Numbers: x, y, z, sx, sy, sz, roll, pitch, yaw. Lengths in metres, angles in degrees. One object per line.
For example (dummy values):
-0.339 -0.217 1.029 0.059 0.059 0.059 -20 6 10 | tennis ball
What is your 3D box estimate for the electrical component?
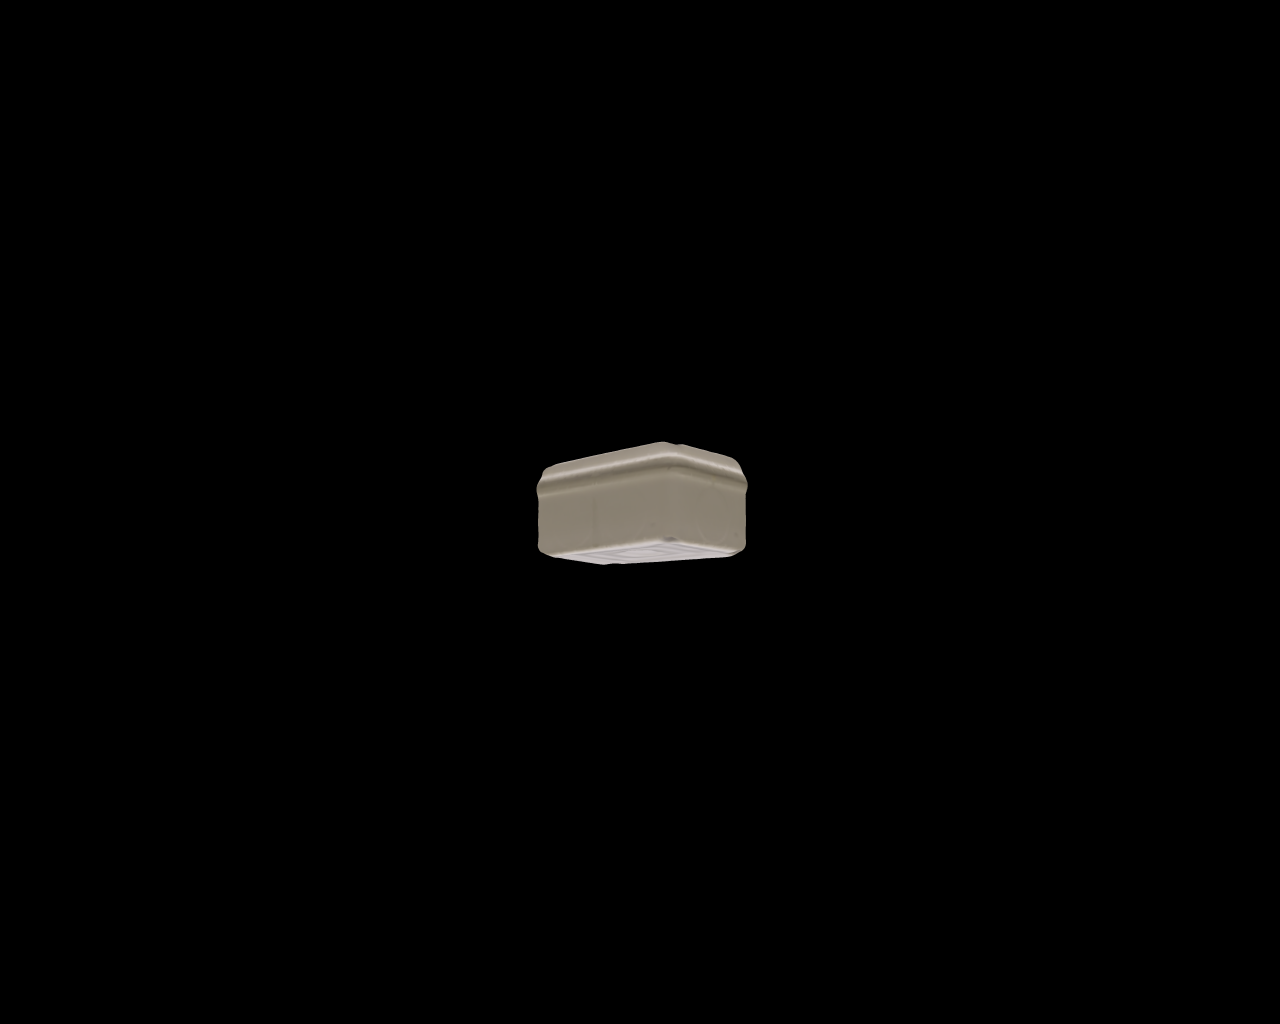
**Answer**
0.001 -0.003 0.650 0.113 0.057 0.078 -8 -13 39 | electrical component
